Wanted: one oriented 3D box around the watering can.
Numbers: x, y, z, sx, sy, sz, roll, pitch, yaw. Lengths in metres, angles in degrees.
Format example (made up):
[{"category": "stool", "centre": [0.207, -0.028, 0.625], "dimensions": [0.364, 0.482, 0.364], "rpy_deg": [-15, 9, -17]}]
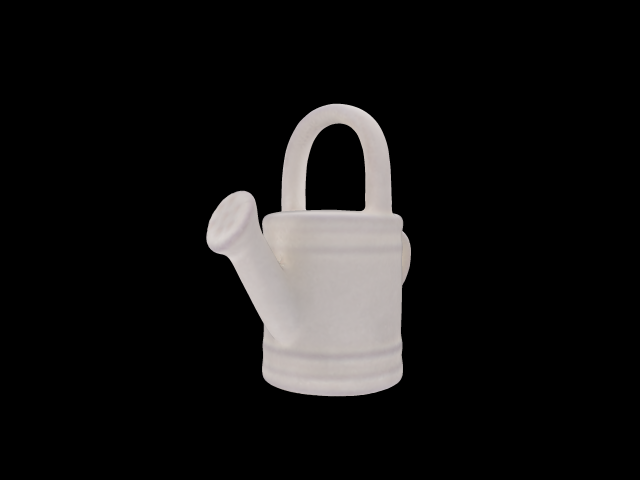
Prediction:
[{"category": "watering can", "centre": [0.005, 0.001, 0.398], "dimensions": [0.100, 0.194, 0.173], "rpy_deg": [1, 2, 24]}]
